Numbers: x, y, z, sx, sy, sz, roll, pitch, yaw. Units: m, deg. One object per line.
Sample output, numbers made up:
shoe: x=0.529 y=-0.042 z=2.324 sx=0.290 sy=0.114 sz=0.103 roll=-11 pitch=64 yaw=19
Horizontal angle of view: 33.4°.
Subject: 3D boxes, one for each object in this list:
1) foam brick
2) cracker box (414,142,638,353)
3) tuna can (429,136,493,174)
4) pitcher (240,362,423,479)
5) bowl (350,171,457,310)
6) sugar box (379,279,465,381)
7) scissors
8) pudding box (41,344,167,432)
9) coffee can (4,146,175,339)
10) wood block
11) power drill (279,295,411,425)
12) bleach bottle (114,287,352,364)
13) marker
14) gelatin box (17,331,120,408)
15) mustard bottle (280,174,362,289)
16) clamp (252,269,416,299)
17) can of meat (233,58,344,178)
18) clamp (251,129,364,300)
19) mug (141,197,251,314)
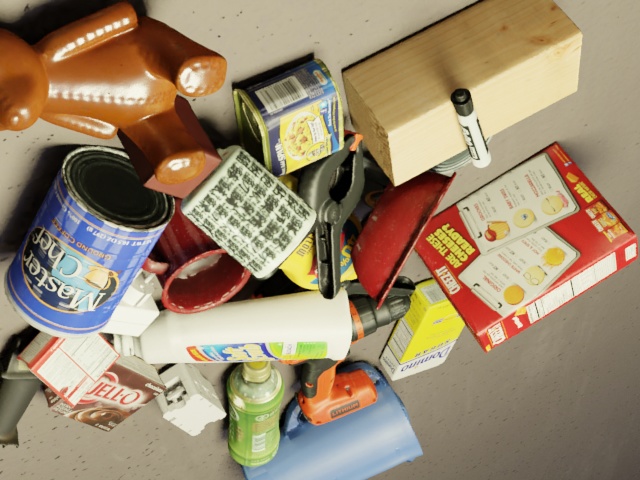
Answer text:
foam brick: x=-0.130 y=-0.083 z=0.898 sx=0.053 sy=0.078 sz=0.051 roll=-44 pitch=148 yaw=19
cracker box: x=0.238 y=0.008 z=1.258 sx=0.213 sy=0.164 sz=0.072 roll=-32 pitch=146 yaw=1
tuna can: x=0.139 y=-0.111 z=1.131 sx=0.086 sy=0.034 sz=0.086 roll=-22 pitch=147 yaw=-15
pitcher: x=0.009 y=0.284 z=1.500 sx=0.243 sy=0.149 sz=0.145 roll=-26 pitch=164 yaw=-3
bowl: x=0.076 y=-0.011 z=1.085 sx=0.162 sy=0.055 sz=0.162 roll=-60 pitch=176 yaw=-8
sugar box: x=0.150 y=0.118 z=1.449 sx=0.093 sy=0.048 sz=0.176 roll=-15 pitch=144 yaw=-26
scissors: x=0.037 y=-0.068 z=1.115 sx=0.201 sy=0.016 sz=0.096 roll=13 pitch=150 yaw=-30
pudding box: x=-0.238 y=0.163 z=1.183 sx=0.090 sy=0.039 sz=0.113 roll=-36 pitch=149 yaw=9
coffee can: x=-0.202 y=0.003 z=0.931 sx=0.102 sy=0.103 sz=0.140 roll=2 pitch=135 yaw=-42
wood block: x=0.135 y=-0.151 z=1.019 sx=0.206 sy=0.090 sz=0.091 roll=-28 pitch=149 yaw=-7
power drill: x=0.031 y=0.147 z=1.362 sx=0.184 sy=0.057 sz=0.188 roll=-18 pitch=137 yaw=-11
bleach bottle: x=-0.095 y=0.102 z=1.160 sx=0.250 sy=0.068 sz=0.103 roll=-5 pitch=158 yaw=-7
marker: x=0.139 y=-0.103 z=0.982 sx=0.020 sy=0.020 sz=0.121 roll=-32 pitch=150 yaw=1
gelatin box: x=-0.254 y=0.118 z=1.083 sx=0.073 sy=0.030 sz=0.089 roll=-50 pitch=143 yaw=-16
mustard bottle: x=-0.007 y=0.002 z=1.118 sx=0.191 sy=0.058 sz=0.096 roll=28 pitch=96 yaw=-49
clamp: x=0.025 y=0.044 z=1.241 sx=0.210 sy=0.036 sz=0.164 roll=-26 pitch=140 yaw=-7
can of meat: x=-0.027 y=-0.108 z=0.972 sx=0.083 sy=0.057 sz=0.102 roll=-25 pitch=148 yaw=-14
clamp: x=-0.006 y=-0.026 z=1.032 sx=0.120 sy=0.039 sz=0.171 roll=4 pitch=100 yaw=-53
mug: x=-0.132 y=0.011 z=1.021 sx=0.117 sy=0.081 sz=0.093 roll=2 pitch=135 yaw=-43
